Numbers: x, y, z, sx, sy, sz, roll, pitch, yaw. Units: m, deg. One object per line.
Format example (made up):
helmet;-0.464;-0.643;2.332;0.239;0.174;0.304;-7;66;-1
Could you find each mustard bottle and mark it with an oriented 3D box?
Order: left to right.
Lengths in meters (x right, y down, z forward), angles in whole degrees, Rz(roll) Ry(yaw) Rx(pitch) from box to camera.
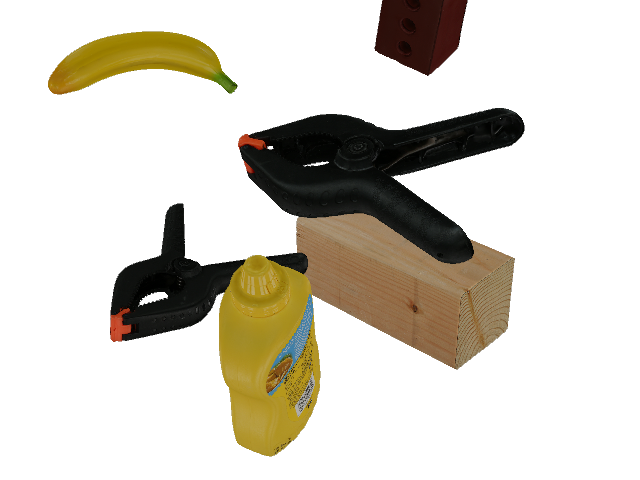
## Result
mustard bottle;-0.037;0.074;0.775;0.058;0.096;0.192;19;-34;17

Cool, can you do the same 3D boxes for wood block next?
wood block;0.080;0.034;1.072;0.206;0.091;0.090;26;41;35

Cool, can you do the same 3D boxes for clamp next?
clamp;-0.135;0.031;1.014;0.165;0.036;0.209;25;37;28
clamp;0.028;-0.035;0.626;0.172;0.039;0.120;0;38;19

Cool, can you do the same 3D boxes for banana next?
banana;-0.178;-0.177;1.055;0.197;0.070;0.037;-7;-39;-30

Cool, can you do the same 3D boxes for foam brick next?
foam brick;0.080;-0.179;0.830;0.053;0.078;0.051;28;52;19
